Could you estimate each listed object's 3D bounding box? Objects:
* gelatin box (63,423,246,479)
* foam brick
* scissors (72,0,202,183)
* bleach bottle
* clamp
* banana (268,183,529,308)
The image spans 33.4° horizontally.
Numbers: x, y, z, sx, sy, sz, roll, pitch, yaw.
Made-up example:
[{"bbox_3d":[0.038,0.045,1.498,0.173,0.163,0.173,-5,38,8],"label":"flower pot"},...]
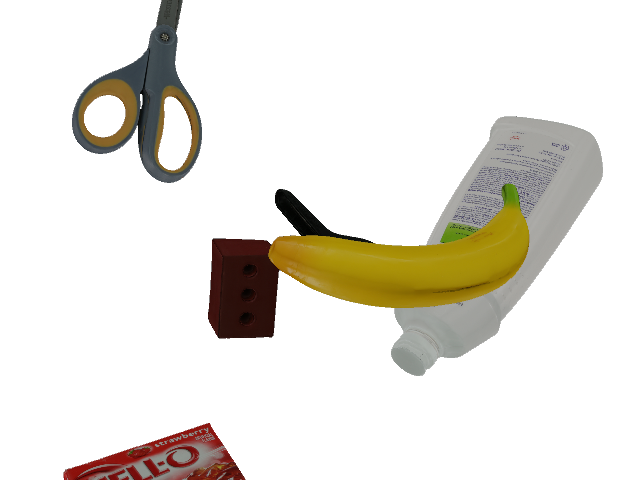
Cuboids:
[{"bbox_3d":[-0.088,0.141,0.582,0.089,0.030,0.073,-15,27,-20],"label":"gelatin box"},{"bbox_3d":[-0.069,0.042,0.949,0.053,0.078,0.051,0,15,-16],"label":"foam brick"},{"bbox_3d":[-0.128,-0.134,0.743,0.096,0.202,0.016,-1,-21,-22],"label":"scissors"},{"bbox_3d":[0.125,0.004,0.834,0.103,0.068,0.250,14,50,37],"label":"bleach bottle"},{"bbox_3d":[0.001,0.020,1.185,0.210,0.036,0.164,27,36,17],"label":"clamp"},{"bbox_3d":[0.064,0.011,0.654,0.197,0.037,0.070,-12,46,-34],"label":"banana"}]
